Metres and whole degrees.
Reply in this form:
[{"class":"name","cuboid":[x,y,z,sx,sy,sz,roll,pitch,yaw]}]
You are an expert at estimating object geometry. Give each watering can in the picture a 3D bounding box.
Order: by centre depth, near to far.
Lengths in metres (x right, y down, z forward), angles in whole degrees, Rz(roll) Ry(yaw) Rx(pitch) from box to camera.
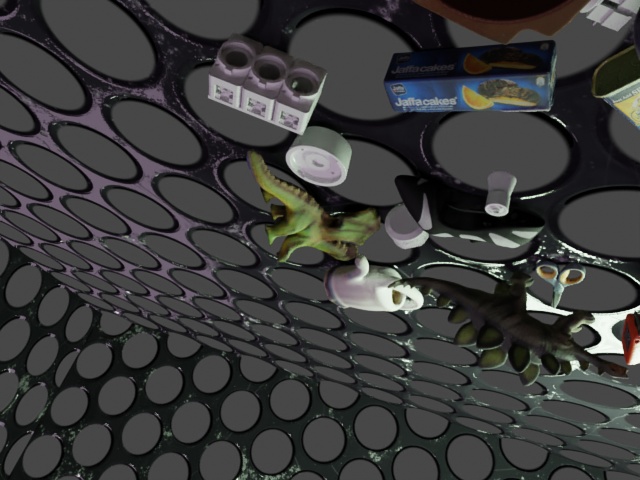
[{"class":"watering can","cuboid":[0.104,0.099,1.213,0.224,0.106,0.343,-1,156,37]}]

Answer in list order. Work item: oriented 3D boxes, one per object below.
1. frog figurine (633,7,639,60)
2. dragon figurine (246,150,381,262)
[{"class":"frog figurine","cuboid":[0.370,-0.205,0.468,0.123,0.161,0.135,14,115,49]},{"class":"dragon figurine","cuboid":[0.003,-0.053,1.061,0.243,0.125,0.402,-2,152,6]}]
